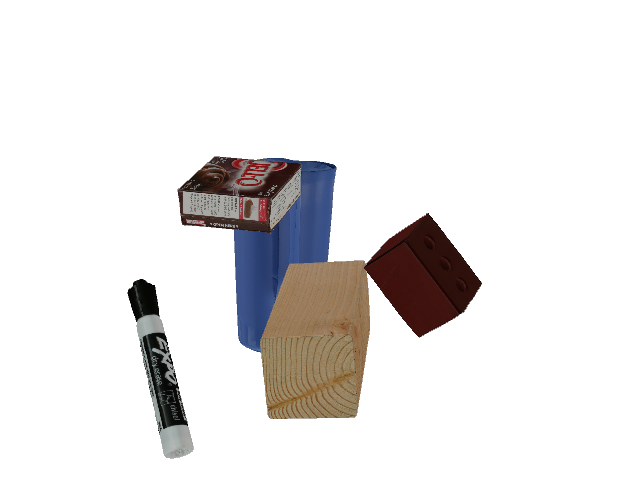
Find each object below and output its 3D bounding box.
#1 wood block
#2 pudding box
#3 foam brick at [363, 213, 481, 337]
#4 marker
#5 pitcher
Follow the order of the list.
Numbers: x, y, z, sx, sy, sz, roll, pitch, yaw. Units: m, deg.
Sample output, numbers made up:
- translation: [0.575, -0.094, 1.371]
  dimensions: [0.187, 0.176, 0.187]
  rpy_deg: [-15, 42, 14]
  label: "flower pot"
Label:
- translation: [0.000, 0.099, 1.120]
  dimensions: [0.091, 0.090, 0.206]
  rpy_deg: [-2, 19, 7]
  label: "wood block"
- translation: [-0.073, -0.045, 1.004]
  dimensions: [0.090, 0.039, 0.113]
  rpy_deg: [5, 24, 12]
  label: "pudding box"
- translation: [0.085, 0.029, 0.879]
  dimensions: [0.051, 0.078, 0.052]
  rpy_deg: [-34, 7, 37]
  label: "foam brick"
- translation: [-0.104, 0.079, 0.684]
  dimensions: [0.020, 0.121, 0.020]
  rpy_deg: [-14, -26, -7]
  label: "marker"
- translation: [-0.049, 0.019, 1.353]
  dimensions: [0.145, 0.243, 0.148]
  rpy_deg: [10, 13, 38]
  label: "pitcher"
